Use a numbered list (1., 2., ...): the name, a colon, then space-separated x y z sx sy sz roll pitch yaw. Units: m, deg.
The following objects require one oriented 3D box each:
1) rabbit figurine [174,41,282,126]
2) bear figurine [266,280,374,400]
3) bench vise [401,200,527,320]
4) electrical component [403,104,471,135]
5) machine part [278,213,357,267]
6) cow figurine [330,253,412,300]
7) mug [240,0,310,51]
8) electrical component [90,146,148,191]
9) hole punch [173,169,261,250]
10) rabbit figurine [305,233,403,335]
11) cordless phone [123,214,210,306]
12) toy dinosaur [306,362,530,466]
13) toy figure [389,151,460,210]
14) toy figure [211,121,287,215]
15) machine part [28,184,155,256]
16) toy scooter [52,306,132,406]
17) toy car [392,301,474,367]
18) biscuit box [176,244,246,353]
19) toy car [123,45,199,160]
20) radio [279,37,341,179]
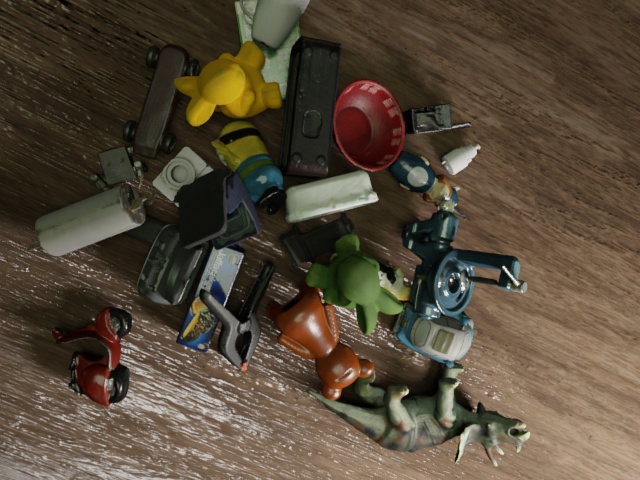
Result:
1. rabbit figurine: -0.157 -0.258 0.884 0.162 0.173 0.121 -15 100 6
2. bear figurine: 0.002 0.183 0.995 0.120 0.132 0.195 -38 106 0
3. bench vise: 0.251 0.040 0.941 0.128 0.241 0.223 29 77 -39
4. electrical component: 0.216 -0.222 0.988 0.119 0.075 0.047 -8 99 -2
5. machine part: -0.002 -0.003 0.999 0.139 0.039 0.084 -22 113 8
6. cow figurine: 0.099 0.069 1.019 0.167 0.068 0.098 3 91 -8
7. mug: -0.086 -0.387 0.915 0.109 0.081 0.107 21 101 -15
8. electrical component: -0.354 -0.126 0.951 0.102 0.045 0.078 -11 100 -5
9. hole punch: -0.167 -0.046 0.886 0.142 0.092 0.116 -21 69 36
10. rabbit figurine: 0.055 0.078 0.895 0.121 0.170 0.159 -35 88 -5
11. cordless phone: -0.307 0.027 0.970 0.184 0.089 0.146 25 95 2
12. toy dinosaur: 0.181 0.349 1.044 0.405 0.131 0.192 -3 97 0
13. toy figure: 0.201 -0.106 1.013 0.154 0.058 0.064 34 133 -11
14. toy figure: -0.116 -0.129 0.934 0.089 0.082 0.180 -31 63 -13
15. machine part: -0.395 -0.034 0.927 0.243 0.079 0.079 -21 99 8
16. toy scooter: -0.416 0.210 0.974 0.135 0.075 0.183 3 94 -7
17. toy car: 0.227 0.179 1.029 0.162 0.103 0.109 20 94 -11
18. biscuit box: -0.200 0.100 0.990 0.063 0.059 0.202 21 94 -9
19. toy car: -0.277 -0.241 0.941 0.089 0.053 0.202 16 91 -4
20. radio: -0.020 -0.220 0.919 0.073 0.131 0.229 4 97 -11
